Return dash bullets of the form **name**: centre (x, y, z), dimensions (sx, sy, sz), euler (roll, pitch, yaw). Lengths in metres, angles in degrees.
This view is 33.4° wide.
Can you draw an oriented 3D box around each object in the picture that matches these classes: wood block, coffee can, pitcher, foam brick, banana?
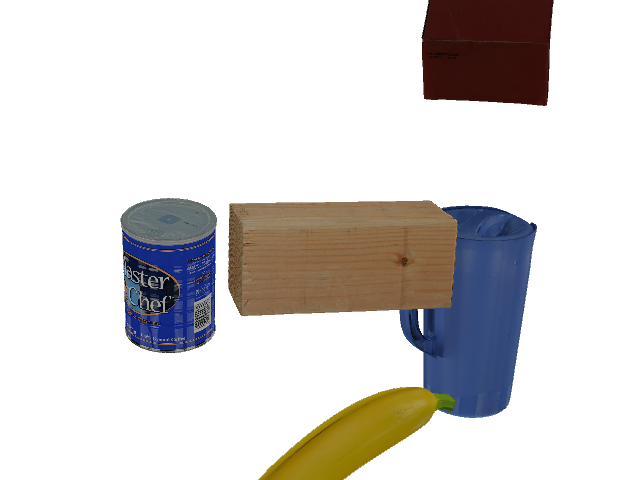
- **wood block**: centre (0.018, 0.015, 1.035), dimensions (0.206, 0.091, 0.090), euler (-1, 16, -13)
- **coffee can**: centre (-0.166, 0.038, 1.176), dimensions (0.103, 0.140, 0.103), euler (2, 27, -1)
- **pitcher**: centre (0.175, 0.088, 1.287), dimensions (0.149, 0.243, 0.145), euler (6, 19, 12)
- **foam brick**: centre (0.104, -0.121, 0.660), dimensions (0.078, 0.051, 0.053), euler (5, -38, 12)
- **banana**: centre (0.006, 0.153, 0.713), dimensions (0.197, 0.069, 0.037), euler (-34, 43, -4)
